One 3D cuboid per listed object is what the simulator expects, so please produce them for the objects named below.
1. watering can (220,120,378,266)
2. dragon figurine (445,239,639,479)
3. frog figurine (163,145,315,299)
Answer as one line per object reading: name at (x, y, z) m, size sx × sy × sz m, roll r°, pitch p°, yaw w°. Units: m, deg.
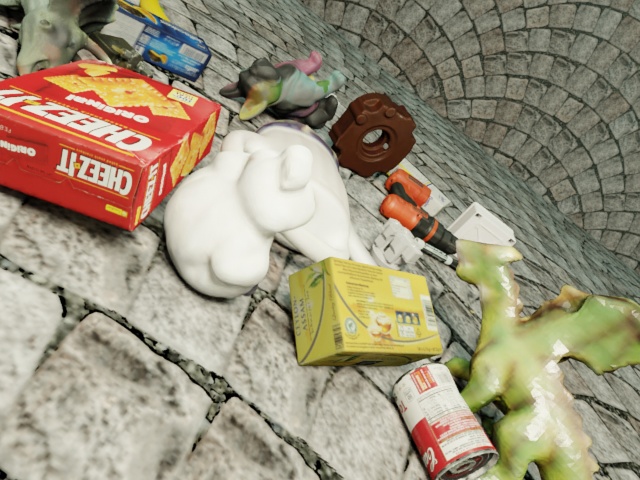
watering can at (0.002, -0.035, 0.695) m, size 0.343 × 0.103 × 0.230 m, roll 41°, pitch 24°, yaw -29°
dragon figurine at (0.265, 0.163, 0.565) m, size 0.121 × 0.240 × 0.418 m, roll 19°, pitch 29°, yaw -49°
frog figurine at (-0.073, -0.023, 0.476) m, size 0.122 × 0.157 × 0.140 m, roll 15°, pitch 62°, yaw -25°
